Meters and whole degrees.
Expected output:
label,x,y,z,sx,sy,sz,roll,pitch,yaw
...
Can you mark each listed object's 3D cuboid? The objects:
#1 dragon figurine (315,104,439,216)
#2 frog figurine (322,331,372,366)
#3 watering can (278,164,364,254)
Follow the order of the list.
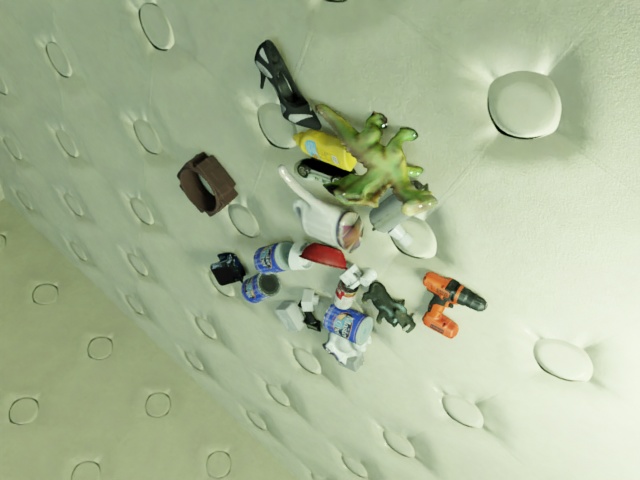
label,x,y,z,sx,sy,sz,roll,pitch,yaw
dragon figurine,0.102,-0.181,1.218,0.413,0.247,0.119,28,144,20
frog figurine,0.107,0.353,1.827,0.158,0.123,0.138,-39,84,16
watering can,0.005,-0.075,1.486,0.226,0.105,0.340,21,155,32
